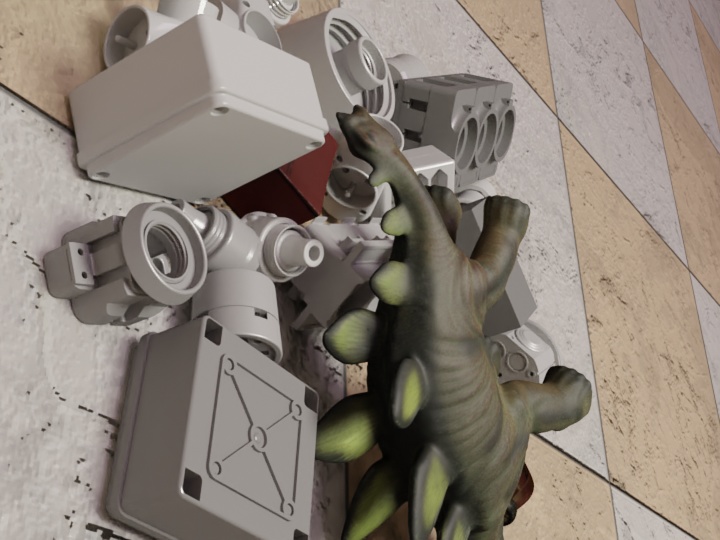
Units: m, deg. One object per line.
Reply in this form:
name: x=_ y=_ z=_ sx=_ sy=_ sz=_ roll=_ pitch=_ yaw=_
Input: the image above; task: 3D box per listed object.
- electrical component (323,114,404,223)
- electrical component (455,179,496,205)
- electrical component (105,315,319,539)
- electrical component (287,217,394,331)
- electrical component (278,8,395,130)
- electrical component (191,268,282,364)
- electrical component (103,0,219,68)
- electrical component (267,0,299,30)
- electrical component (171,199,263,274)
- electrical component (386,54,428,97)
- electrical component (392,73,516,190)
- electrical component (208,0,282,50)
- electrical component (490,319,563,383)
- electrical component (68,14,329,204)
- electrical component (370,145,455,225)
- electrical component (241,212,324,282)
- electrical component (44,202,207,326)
electrical component: x=-0.016 y=-0.083 z=0.804 sx=0.079 sy=0.077 sz=0.044 roll=27 pitch=51 yaw=0
electrical component: x=0.104 y=-0.058 z=1.013 sx=0.045 sy=0.045 sz=0.055 roll=60 pitch=30 yaw=-18
electrical component: x=-0.077 y=0.099 z=0.595 sx=0.109 sy=0.056 sz=0.108 roll=41 pitch=40 yaw=-41
electrical component: x=0.000 y=0.000 z=0.774 sx=0.063 sy=0.078 sz=0.121 roll=47 pitch=23 yaw=20
electrical component: x=-0.013 y=-0.156 z=0.858 sx=0.108 sy=0.060 sz=0.108 roll=37 pitch=42 yaw=-44
electrical component: x=-0.075 y=0.031 z=0.644 sx=0.055 sy=0.055 sz=0.047 roll=35 pitch=40 yaw=-46
electrical component: x=-0.111 y=-0.148 z=0.671 sx=0.077 sy=0.043 sz=0.079 roll=17 pitch=88 yaw=-49
electrical component: x=-0.065 y=-0.201 z=0.797 sx=0.048 sy=0.062 sz=0.048 roll=38 pitch=42 yaw=-45
electrical component: x=-0.093 y=-0.019 z=0.655 sx=0.062 sy=0.043 sz=0.043 roll=42 pitch=40 yaw=-40
electrical component: x=0.031 y=-0.167 z=0.957 sx=0.055 sy=0.045 sz=0.045 roll=-33 pitch=102 yaw=-60
electrical component: x=0.086 y=-0.125 z=0.967 sx=0.150 sy=0.062 sz=0.089 roll=-24 pitch=127 yaw=-61
electrical component: x=-0.094 y=-0.160 z=0.738 sx=0.079 sy=0.044 sz=0.077 roll=33 pitch=46 yaw=-48
electrical component: x=0.132 y=0.085 z=0.938 sx=0.051 sy=0.080 sz=0.080 roll=-21 pitch=91 yaw=-56
electrical component: x=-0.094 y=-0.090 z=0.631 sx=0.109 sy=0.109 sz=0.056 roll=11 pitch=60 yaw=-58
electrical component: x=0.031 y=-0.076 z=0.883 sx=0.077 sy=0.066 sz=0.047 roll=-136 pitch=-142 yaw=-53
electrical component: x=-0.051 y=-0.013 z=0.697 sx=0.048 sy=0.062 sz=0.048 roll=-7 pitch=100 yaw=-46
electrical component: x=-0.121 y=-0.003 z=0.583 sx=0.078 sy=0.057 sz=0.058 roll=8 pitch=66 yaw=-58
